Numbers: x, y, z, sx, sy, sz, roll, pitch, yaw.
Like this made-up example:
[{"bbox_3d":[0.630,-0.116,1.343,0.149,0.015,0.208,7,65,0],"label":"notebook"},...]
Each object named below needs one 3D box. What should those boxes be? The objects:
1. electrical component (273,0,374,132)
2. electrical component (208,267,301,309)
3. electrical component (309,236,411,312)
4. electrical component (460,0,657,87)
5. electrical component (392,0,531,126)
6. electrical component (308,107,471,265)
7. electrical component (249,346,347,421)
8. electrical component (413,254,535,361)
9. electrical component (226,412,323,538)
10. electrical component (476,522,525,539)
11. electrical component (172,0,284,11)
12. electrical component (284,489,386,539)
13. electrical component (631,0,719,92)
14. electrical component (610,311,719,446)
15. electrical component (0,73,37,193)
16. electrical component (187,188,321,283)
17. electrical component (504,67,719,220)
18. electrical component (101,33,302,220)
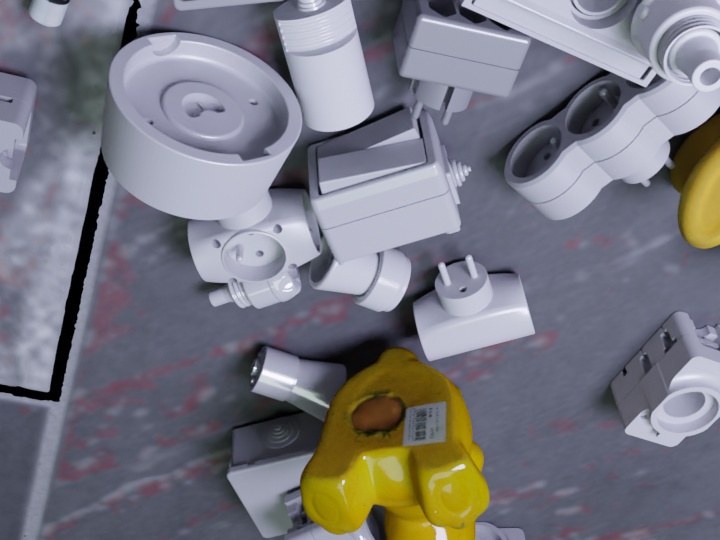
[{"bbox_3d":[-0.021,-0.124,0.608,0.043,0.043,0.081,-11,130,5],"label":"electrical component"},{"bbox_3d":[-0.073,0.010,0.726,0.061,0.035,0.035,-19,130,14],"label":"electrical component"},{"bbox_3d":[0.000,0.000,0.716,0.055,0.045,0.045,21,126,-22],"label":"electrical component"},{"bbox_3d":[0.124,-0.159,0.577,0.121,0.063,0.078,18,127,-20],"label":"electrical component"},{"bbox_3d":[0.051,-0.117,0.618,0.066,0.047,0.076,9,129,-13],"label":"electrical component"},{"bbox_3d":[0.019,-0.055,0.659,0.096,0.061,0.061,-16,130,9],"label":"electrical component"},{"bbox_3d":[-0.048,0.081,0.786,0.065,0.044,0.044,20,126,-15],"label":"electrical component"},{"bbox_3d":[0.074,0.021,0.741,0.077,0.043,0.079,-15,130,8],"label":"electrical component"},{"bbox_3d":[-0.049,0.158,0.847,0.100,0.048,0.099,-15,130,8],"label":"electrical component"},{"bbox_3d":[0.101,0.259,0.946,0.089,0.050,0.055,0,131,-5],"label":"electrical component"},{"bbox_3d":[-0.071,-0.184,0.540,0.062,0.061,0.096,-6,131,0],"label":"electrical component"},{"bbox_3d":[-0.009,0.201,0.820,0.056,0.050,0.089,-27,128,19],"label":"electrical component"},{"bbox_3d":[0.165,-0.112,0.536,0.048,0.062,0.048,-2,130,-3],"label":"electrical component"},{"bbox_3d":[0.237,0.086,0.804,0.050,0.055,0.089,18,127,-19],"label":"electrical component"},{"bbox_3d":[-0.235,-0.088,0.613,0.089,0.055,0.050,12,129,-14],"label":"electrical component"},{"bbox_3d":[-0.072,-0.035,0.680,0.077,0.044,0.079,-13,130,7],"label":"electrical component"},{"bbox_3d":[0.164,-0.078,0.658,0.138,0.052,0.074,-38,124,25],"label":"electrical component"},{"bbox_3d":[-0.093,-0.076,0.605,0.108,0.108,0.060,13,134,-16],"label":"electrical component"}]
